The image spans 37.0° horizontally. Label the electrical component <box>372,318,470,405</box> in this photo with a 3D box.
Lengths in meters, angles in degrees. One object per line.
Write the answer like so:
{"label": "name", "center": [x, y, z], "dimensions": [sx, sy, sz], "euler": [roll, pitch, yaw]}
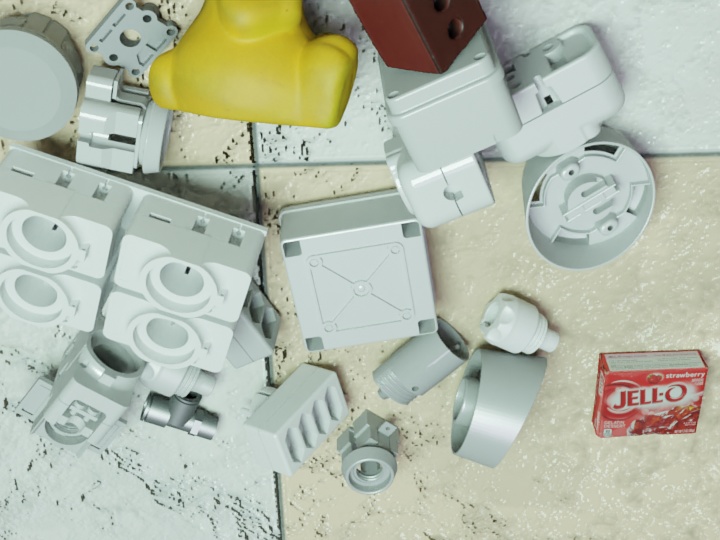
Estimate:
{"label": "electrical component", "center": [0.046, 0.081, 0.893], "dimensions": [0.043, 0.043, 0.081], "euler": [39, 113, -24]}

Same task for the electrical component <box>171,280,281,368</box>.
{"label": "electrical component", "center": [-0.118, 0.037, 0.857], "dimensions": [0.076, 0.047, 0.083], "euler": [-23, 120, 20]}

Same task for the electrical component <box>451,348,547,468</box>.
{"label": "electrical component", "center": [0.112, 0.113, 0.887], "dimensions": [0.064, 0.099, 0.099], "euler": [14, 121, -4]}

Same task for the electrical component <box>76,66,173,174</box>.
{"label": "electrical component", "center": [-0.165, -0.100, 0.760], "dimensions": [0.057, 0.058, 0.078], "euler": [11, 122, -6]}

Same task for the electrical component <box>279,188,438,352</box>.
{"label": "electrical component", "center": [0.000, 0.000, 0.831], "dimensions": [0.109, 0.056, 0.108], "euler": [-9, 123, 3]}

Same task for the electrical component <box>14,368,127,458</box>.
{"label": "electrical component", "center": [-0.236, 0.112, 0.890], "dimensions": [0.081, 0.063, 0.042], "euler": [33, 116, -21]}

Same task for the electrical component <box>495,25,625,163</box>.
{"label": "electrical component", "center": [0.134, -0.120, 0.761], "dimensions": [0.095, 0.053, 0.059], "euler": [-27, 120, 15]}

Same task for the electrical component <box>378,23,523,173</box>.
{"label": "electrical component", "center": [0.057, -0.126, 0.719], "dimensions": [0.078, 0.113, 0.057], "euler": [-22, 123, 12]}

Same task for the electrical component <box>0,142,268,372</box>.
{"label": "electrical component", "center": [-0.172, -0.003, 0.762], "dimensions": [0.186, 0.060, 0.105], "euler": [18, 130, -5]}

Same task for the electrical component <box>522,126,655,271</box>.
{"label": "electrical component", "center": [0.167, -0.055, 0.797], "dimensions": [0.099, 0.064, 0.099], "euler": [-1, 123, -2]}

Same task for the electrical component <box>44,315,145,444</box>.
{"label": "electrical component", "center": [-0.208, 0.083, 0.856], "dimensions": [0.050, 0.089, 0.055], "euler": [32, 116, -21]}

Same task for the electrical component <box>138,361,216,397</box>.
{"label": "electrical component", "center": [-0.150, 0.085, 0.888], "dimensions": [0.062, 0.043, 0.043], "euler": [27, 118, -19]}

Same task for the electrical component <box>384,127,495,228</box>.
{"label": "electrical component", "center": [0.055, -0.076, 0.761], "dimensions": [0.059, 0.095, 0.053], "euler": [-21, 121, 11]}

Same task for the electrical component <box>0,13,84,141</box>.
{"label": "electrical component", "center": [-0.231, -0.134, 0.739], "dimensions": [0.080, 0.051, 0.080], "euler": [-1, 123, -2]}

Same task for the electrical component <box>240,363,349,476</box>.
{"label": "electrical component", "center": [-0.067, 0.120, 0.901], "dimensions": [0.076, 0.083, 0.047], "euler": [11, 132, 37]}

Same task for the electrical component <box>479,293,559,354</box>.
{"label": "electrical component", "center": [0.132, 0.048, 0.875], "dimensions": [0.062, 0.043, 0.043], "euler": [24, 119, -18]}

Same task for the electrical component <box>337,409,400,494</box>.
{"label": "electrical component", "center": [0.008, 0.161, 0.935], "dimensions": [0.048, 0.055, 0.066], "euler": [32, 116, -21]}
